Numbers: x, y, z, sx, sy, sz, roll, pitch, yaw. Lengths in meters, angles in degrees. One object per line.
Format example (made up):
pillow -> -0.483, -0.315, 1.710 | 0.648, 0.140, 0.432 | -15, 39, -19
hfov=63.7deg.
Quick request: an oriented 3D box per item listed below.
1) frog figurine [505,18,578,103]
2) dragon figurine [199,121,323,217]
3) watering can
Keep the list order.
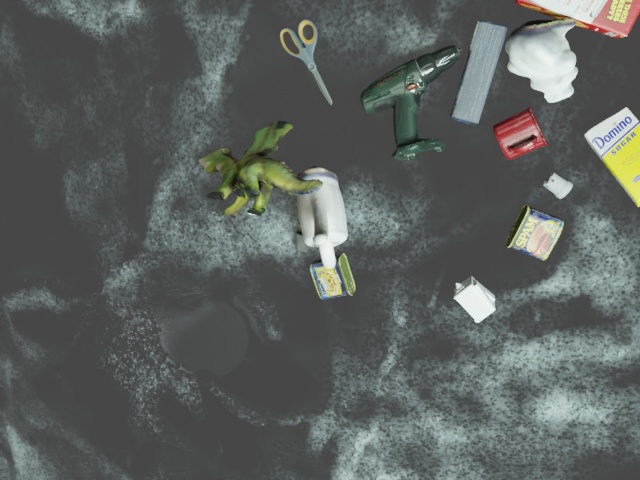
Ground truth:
frog figurine -> 0.435, -0.347, 1.016 | 0.138, 0.124, 0.157 | 15, 123, 46
dragon figurine -> -0.131, -0.180, 1.165 | 0.409, 0.247, 0.120 | -5, 148, 34
watering can -> 0.003, -0.056, 1.116 | 0.104, 0.344, 0.227 | -10, 79, 2
